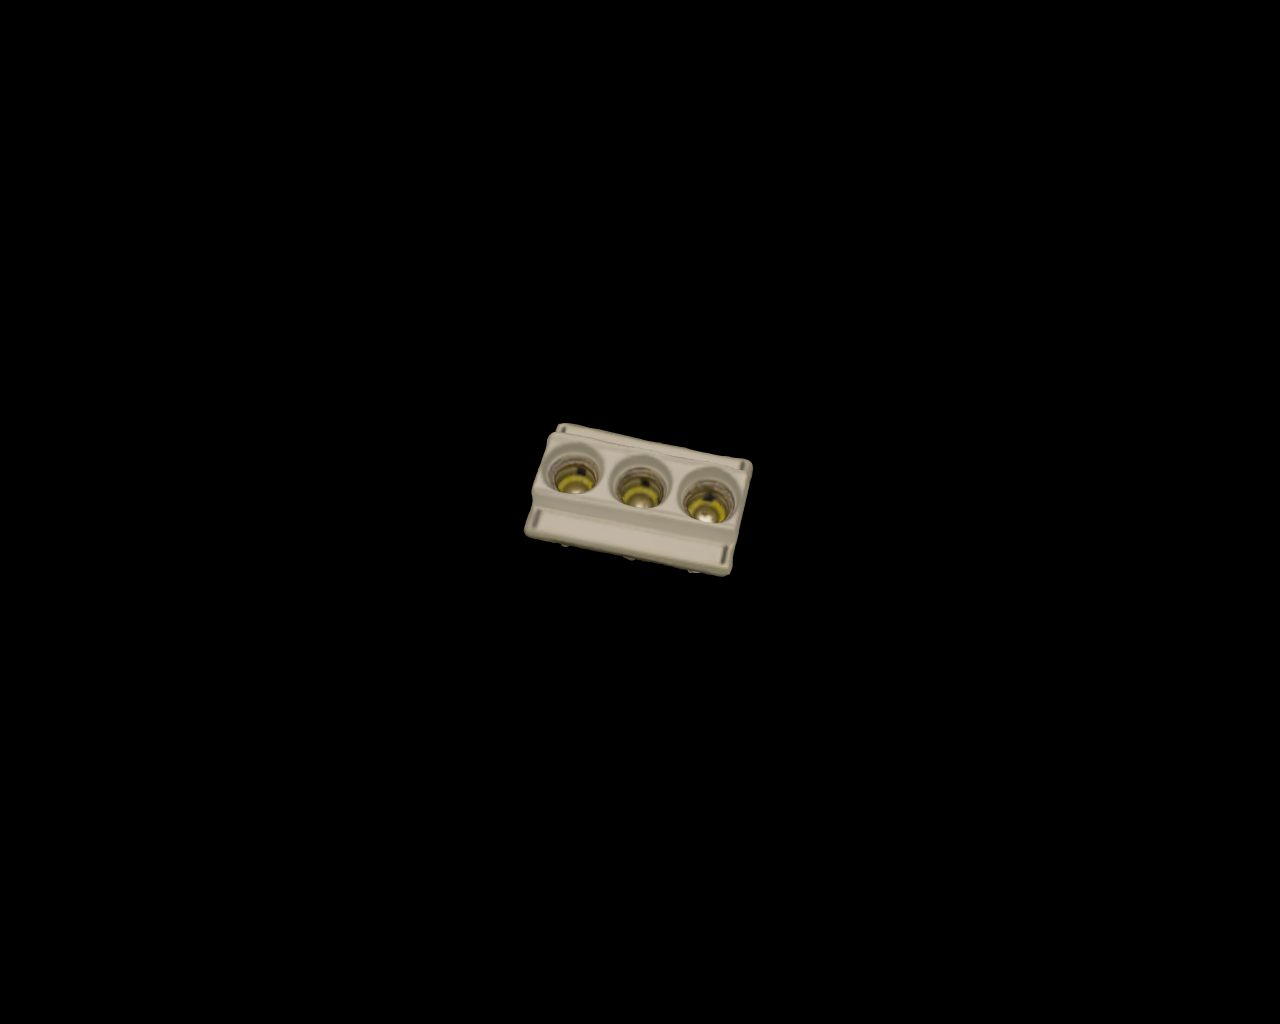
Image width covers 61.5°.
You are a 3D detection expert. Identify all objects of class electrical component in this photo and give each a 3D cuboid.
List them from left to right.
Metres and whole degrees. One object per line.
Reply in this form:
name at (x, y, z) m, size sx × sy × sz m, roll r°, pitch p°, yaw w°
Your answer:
electrical component at (0.001, -0.003, 0.650) m, size 0.121 × 0.079 × 0.063 m, roll 11°, pitch -29°, yaw 7°
